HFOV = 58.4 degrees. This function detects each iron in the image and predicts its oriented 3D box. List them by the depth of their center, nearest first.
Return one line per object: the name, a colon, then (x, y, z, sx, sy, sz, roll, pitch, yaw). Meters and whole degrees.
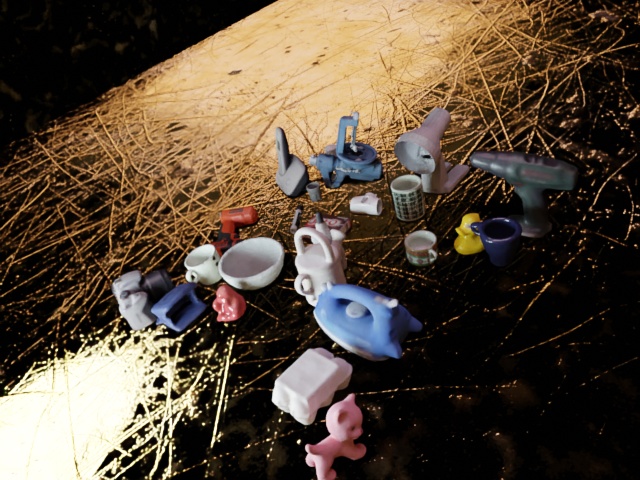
iron: (0.073, 0.143, 1.177, 0.257, 0.142, 0.119, 16, 46, 36)

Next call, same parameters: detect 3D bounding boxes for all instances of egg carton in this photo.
egg carton: (-0.015, 0.275, 1.094, 0.107, 0.069, 0.150, 21, 49, 39)

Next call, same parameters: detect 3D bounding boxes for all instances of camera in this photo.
camera: (-0.433, 0.127, 1.420, 0.137, 0.101, 0.142, -26, 37, -14)

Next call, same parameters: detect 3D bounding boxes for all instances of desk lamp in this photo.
desk lamp: (0.299, -0.230, 1.531, 0.117, 0.214, 0.204, 17, 47, 37)

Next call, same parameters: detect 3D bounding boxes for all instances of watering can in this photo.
watering can: (-0.001, 0.045, 1.291, 0.100, 0.194, 0.173, -2, 38, 19)

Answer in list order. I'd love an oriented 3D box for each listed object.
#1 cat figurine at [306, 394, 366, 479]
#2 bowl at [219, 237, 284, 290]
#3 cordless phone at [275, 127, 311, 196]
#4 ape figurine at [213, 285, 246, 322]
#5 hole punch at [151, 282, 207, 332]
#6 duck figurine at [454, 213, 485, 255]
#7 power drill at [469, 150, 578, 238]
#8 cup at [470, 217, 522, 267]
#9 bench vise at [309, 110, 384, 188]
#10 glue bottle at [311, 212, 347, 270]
cat figurine: (0.027, 0.327, 0.968, 0.128, 0.118, 0.067, -33, 39, -22)
bowl: (-0.161, 0.071, 1.417, 0.167, 0.075, 0.167, -10, 36, 8)
cordless phone: (-0.095, -0.236, 1.709, 0.094, 0.185, 0.147, -26, 37, -14)
ape figurine: (-0.213, 0.142, 1.326, 0.076, 0.092, 0.077, -32, 39, -21)
hole punch: (-0.345, 0.150, 1.366, 0.100, 0.091, 0.109, 16, 46, 36)
duck figurine: (0.360, -0.025, 1.343, 0.105, 0.086, 0.077, -26, 37, -14)
power drill: (0.464, -0.110, 1.314, 0.228, 0.209, 0.076, 3, 40, 24)
cup: (0.391, 0.007, 1.281, 0.117, 0.095, 0.092, 18, 48, 38)
bench vise: (0.067, -0.255, 1.645, 0.207, 0.220, 0.121, -16, 36, -1)
glue bottle: (0.012, 0.005, 1.357, 0.078, 0.173, 0.037, -15, 36, 1)
